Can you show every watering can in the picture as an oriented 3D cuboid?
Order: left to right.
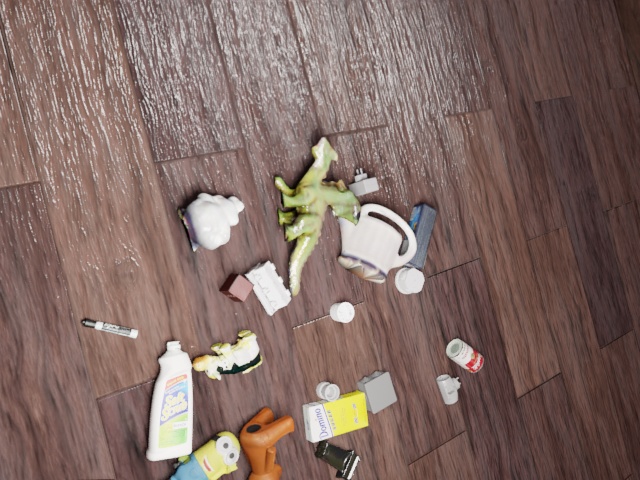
[{"bbox_3d":[0.117,-0.013,1.491,0.346,0.103,0.228,28,71,-8],"label":"watering can"}]

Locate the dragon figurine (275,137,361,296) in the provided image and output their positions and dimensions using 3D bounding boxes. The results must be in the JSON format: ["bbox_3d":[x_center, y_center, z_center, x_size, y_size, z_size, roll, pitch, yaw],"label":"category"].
[{"bbox_3d":[0.004,-0.070,1.395,0.243,0.122,0.409,-8,93,-17],"label":"dragon figurine"}]

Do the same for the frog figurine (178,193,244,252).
[{"bbox_3d":[-0.257,-0.054,1.275,0.160,0.120,0.139,-23,76,-18],"label":"frog figurine"}]
